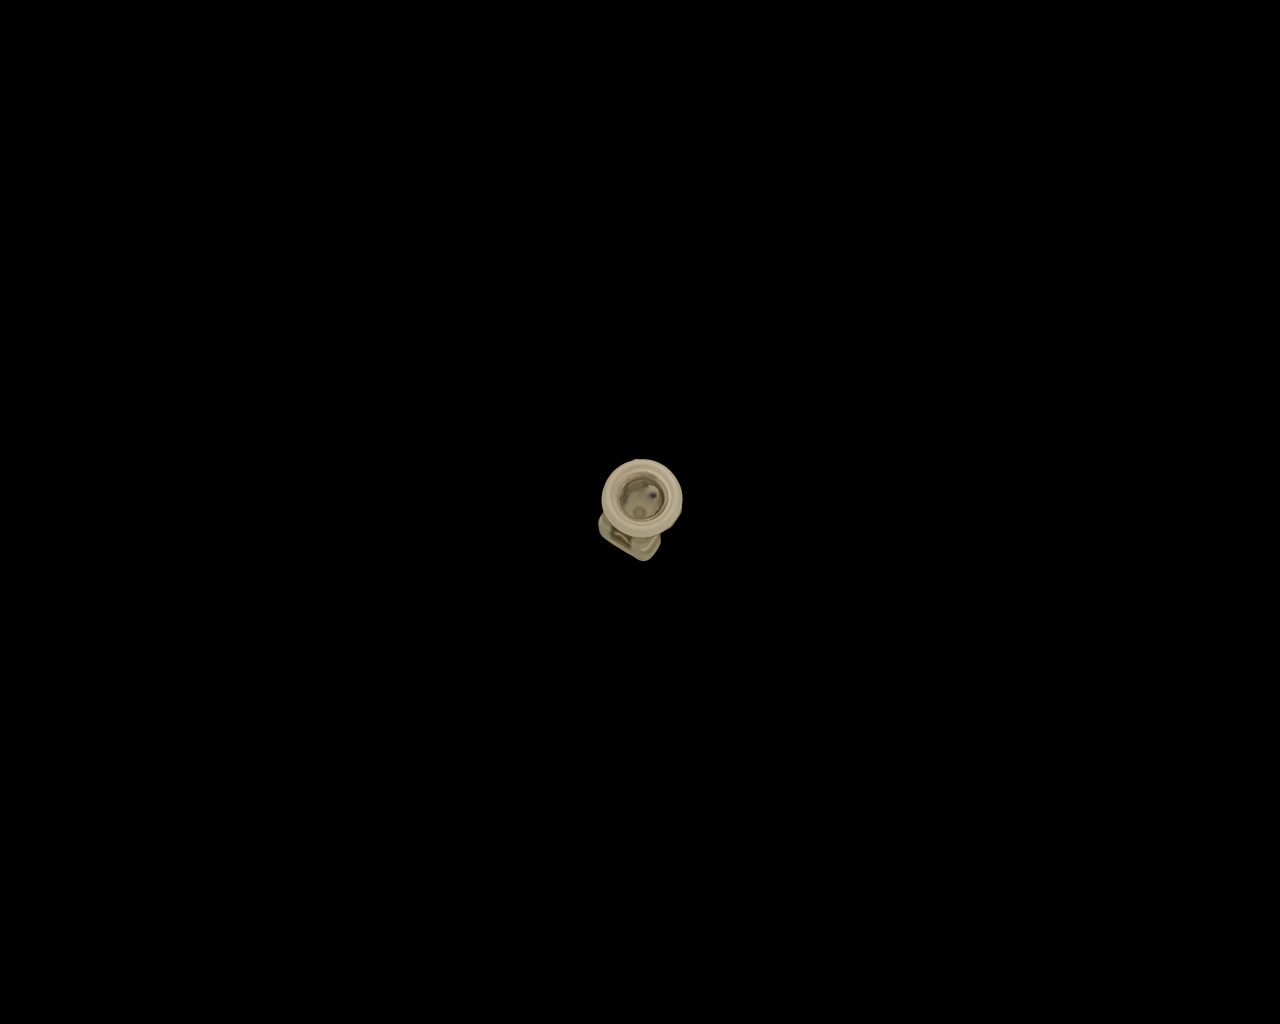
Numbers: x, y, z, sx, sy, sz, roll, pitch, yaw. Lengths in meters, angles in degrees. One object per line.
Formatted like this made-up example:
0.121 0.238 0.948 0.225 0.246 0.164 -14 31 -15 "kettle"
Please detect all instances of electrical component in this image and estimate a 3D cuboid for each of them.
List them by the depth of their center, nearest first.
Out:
0.001 -0.003 0.650 0.048 0.066 0.055 30 -15 9 "electrical component"
